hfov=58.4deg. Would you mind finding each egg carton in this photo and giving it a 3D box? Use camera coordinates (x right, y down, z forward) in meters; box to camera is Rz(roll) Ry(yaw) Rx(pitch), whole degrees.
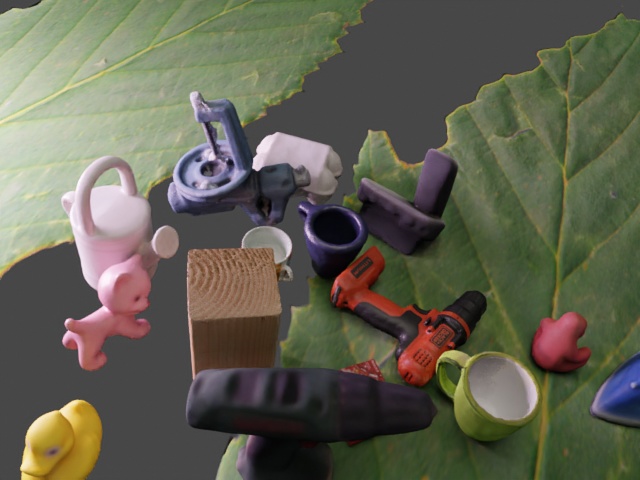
[{"bbox_3d":[-0.039,-0.119,0.957,0.150,0.069,0.107,15,47,3],"label":"egg carton"}]

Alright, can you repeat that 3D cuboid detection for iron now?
[{"bbox_3d":[0.490,0.166,0.752,0.259,0.141,0.118,-11,51,-19],"label":"iron"}]

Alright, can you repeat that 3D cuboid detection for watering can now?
[{"bbox_3d":[-0.262,-0.023,0.744,0.173,0.194,0.101,10,47,-2],"label":"watering can"}]

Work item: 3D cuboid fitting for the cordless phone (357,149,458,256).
[{"bbox_3d":[0.135,-0.082,0.878,0.147,0.185,0.094,29,50,16],"label":"cordless phone"}]

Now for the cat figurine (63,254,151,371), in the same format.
[{"bbox_3d":[-0.256,0.080,0.704,0.067,0.118,0.128,35,52,20],"label":"cat figurine"}]

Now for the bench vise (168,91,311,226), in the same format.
[{"bbox_3d":[-0.120,-0.125,0.844,0.208,0.220,0.121,-11,51,-20],"label":"bench vise"}]

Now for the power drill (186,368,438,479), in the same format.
[{"bbox_3d":[-0.018,0.195,0.584,0.229,0.208,0.075,9,47,-3],"label":"power drill"}]

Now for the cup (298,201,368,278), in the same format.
[{"bbox_3d":[0.008,0.003,0.839,0.117,0.095,0.092,37,52,22],"label":"cup"}]

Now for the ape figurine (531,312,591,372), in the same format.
[{"bbox_3d":[0.335,0.134,0.785,0.076,0.092,0.077,-13,52,-21],"label":"ape figurine"}]

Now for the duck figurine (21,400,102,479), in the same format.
[{"bbox_3d":[-0.277,0.211,0.604,0.077,0.086,0.104,15,47,4],"label":"duck figurine"}]
